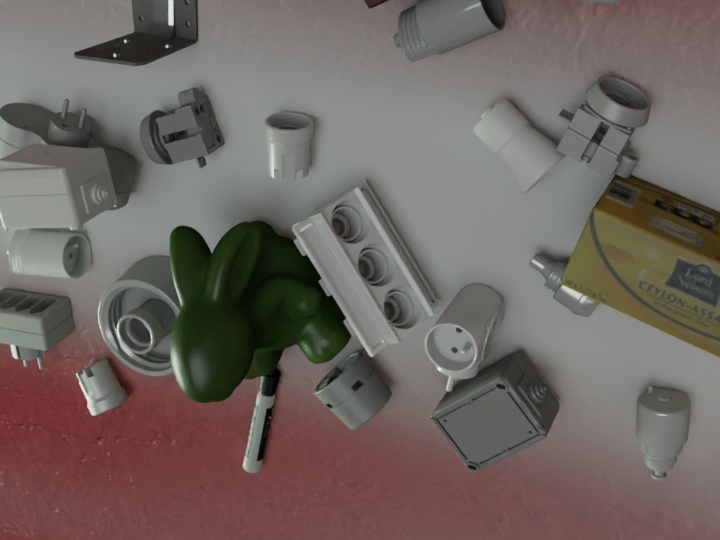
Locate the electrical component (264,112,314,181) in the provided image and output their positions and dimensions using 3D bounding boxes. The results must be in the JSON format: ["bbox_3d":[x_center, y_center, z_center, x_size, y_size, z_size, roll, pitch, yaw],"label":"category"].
[{"bbox_3d":[-0.059,-0.101,0.886,0.040,0.040,0.046,14,123,19],"label":"electrical component"}]

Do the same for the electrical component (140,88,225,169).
[{"bbox_3d":[-0.154,-0.117,0.920,0.055,0.048,0.066,-12,108,21],"label":"electrical component"}]

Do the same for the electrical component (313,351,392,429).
[{"bbox_3d":[-0.005,0.107,0.948,0.055,0.055,0.047,-37,98,33],"label":"electrical component"}]

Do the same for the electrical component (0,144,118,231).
[{"bbox_3d":[-0.255,-0.073,0.912,0.096,0.061,0.061,0,113,24],"label":"electrical component"}]

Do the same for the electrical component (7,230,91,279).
[{"bbox_3d":[-0.305,-0.016,1.036,0.081,0.043,0.043,5,114,24],"label":"electrical component"}]

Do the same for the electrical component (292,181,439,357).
[{"bbox_3d":[0.000,0.000,0.886,0.121,0.079,0.063,59,151,-8],"label":"electrical component"}]

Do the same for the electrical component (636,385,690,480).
[{"bbox_3d":[0.239,0.131,0.853,0.040,0.040,0.078,7,115,22],"label":"electrical component"}]

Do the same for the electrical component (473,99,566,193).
[{"bbox_3d":[0.117,-0.096,0.807,0.065,0.044,0.044,47,123,5],"label":"electrical component"}]

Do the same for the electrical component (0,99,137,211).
[{"bbox_3d":[-0.262,-0.117,0.965,0.138,0.052,0.073,28,121,10],"label":"electrical component"}]

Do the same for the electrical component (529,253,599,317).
[{"bbox_3d":[0.160,0.008,0.837,0.061,0.035,0.035,35,122,9],"label":"electrical component"}]

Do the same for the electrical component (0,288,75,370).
[{"bbox_3d":[-0.335,0.066,1.086,0.083,0.047,0.075,7,116,21],"label":"electrical component"}]

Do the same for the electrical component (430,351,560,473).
[{"bbox_3d":[0.118,0.113,0.888,0.096,0.061,0.061,-34,96,32],"label":"electrical component"}]

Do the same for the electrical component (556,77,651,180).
[{"bbox_3d":[0.177,-0.104,0.772,0.066,0.048,0.055,31,129,10],"label":"electrical component"}]

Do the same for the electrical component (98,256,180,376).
[{"bbox_3d":[-0.193,0.047,1.003,0.108,0.060,0.108,10,116,21],"label":"electrical component"}]

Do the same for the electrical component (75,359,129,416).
[{"bbox_3d":[-0.260,0.117,1.079,0.040,0.040,0.046,-22,96,31],"label":"electrical component"}]

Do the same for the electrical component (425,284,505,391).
[{"bbox_3d":[0.083,0.062,0.872,0.044,0.077,0.079,19,119,16],"label":"electrical component"}]

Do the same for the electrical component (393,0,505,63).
[{"bbox_3d":[0.061,-0.182,0.791,0.081,0.043,0.043,-17,105,30],"label":"electrical component"}]
